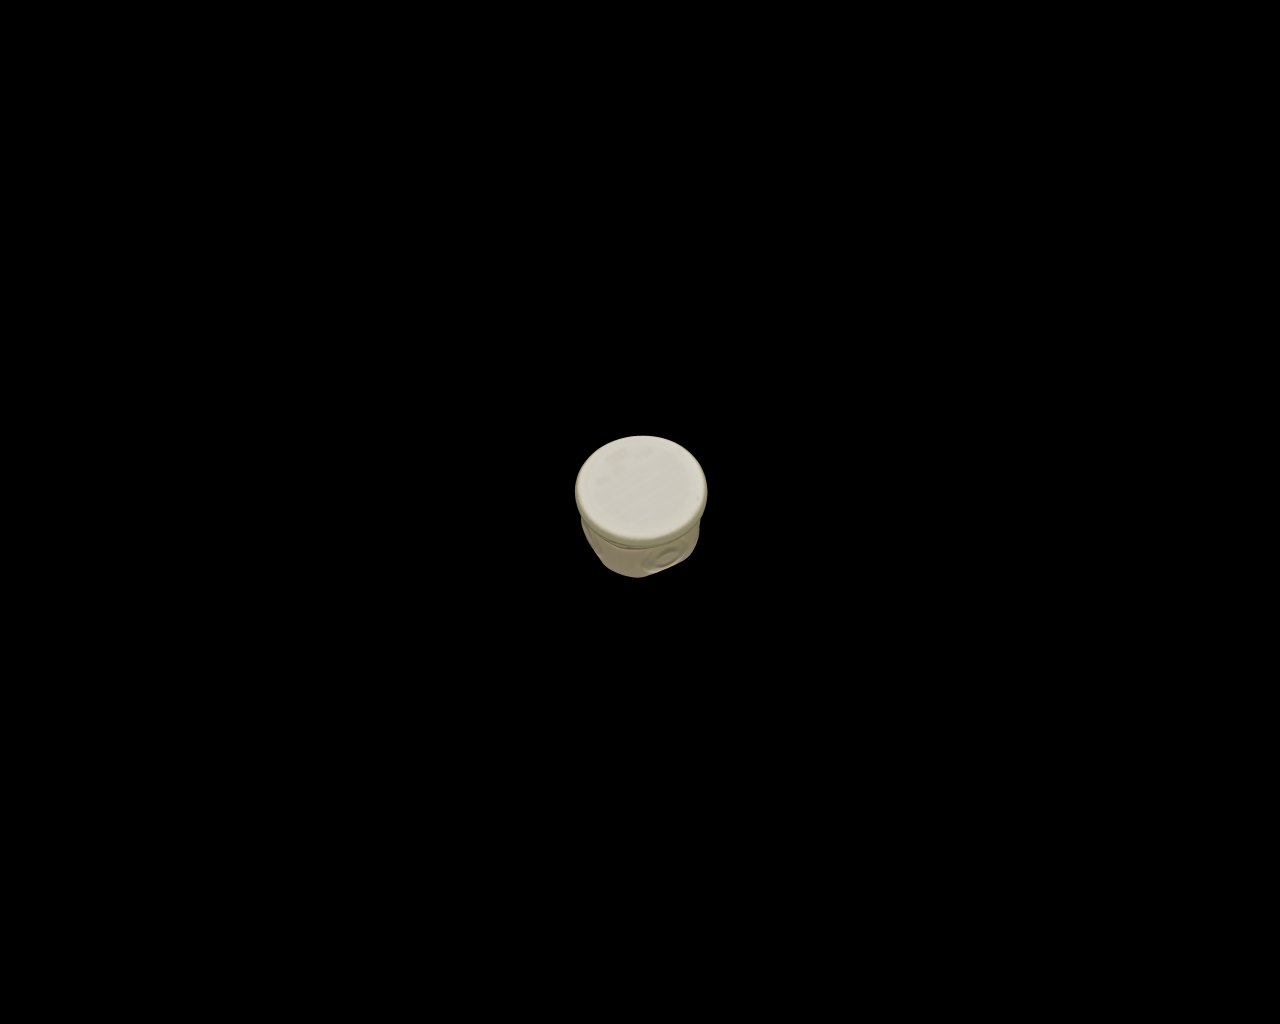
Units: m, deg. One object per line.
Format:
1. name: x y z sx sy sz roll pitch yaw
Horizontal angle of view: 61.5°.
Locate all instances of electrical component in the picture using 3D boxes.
1. electrical component: 0.001 -0.003 0.650 0.080 0.080 0.050 0 -34 0
